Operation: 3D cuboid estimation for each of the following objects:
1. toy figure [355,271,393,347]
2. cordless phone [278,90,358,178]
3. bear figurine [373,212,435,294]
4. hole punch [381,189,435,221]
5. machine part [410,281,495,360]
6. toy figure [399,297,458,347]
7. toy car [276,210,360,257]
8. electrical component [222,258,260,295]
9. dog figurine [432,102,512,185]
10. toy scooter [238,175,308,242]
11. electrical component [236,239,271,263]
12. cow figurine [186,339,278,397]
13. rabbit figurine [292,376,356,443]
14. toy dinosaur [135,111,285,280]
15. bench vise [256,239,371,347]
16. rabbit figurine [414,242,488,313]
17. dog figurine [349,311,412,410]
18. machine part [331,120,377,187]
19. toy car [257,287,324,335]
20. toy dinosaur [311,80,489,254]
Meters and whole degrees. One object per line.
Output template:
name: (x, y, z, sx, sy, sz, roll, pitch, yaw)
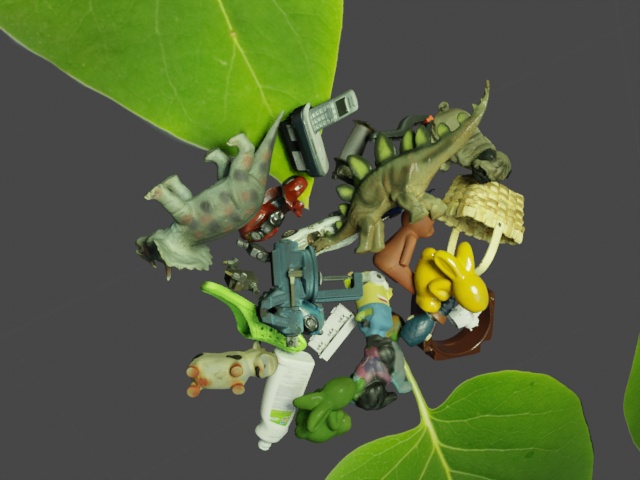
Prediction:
toy figure: (0.117, 0.152, 1.217, 0.089, 0.180, 0.082, -12, 147, 17)
cordless phone: (0.017, -0.226, 1.127, 0.184, 0.089, 0.146, -33, 117, -29)
bear figurine: (0.212, 0.004, 1.237, 0.131, 0.120, 0.196, 39, 85, -28)
hole punch: (0.167, -0.111, 1.190, 0.142, 0.116, 0.092, -28, 105, -10)
machine part: (0.333, 0.192, 1.347, 0.201, 0.087, 0.201, -6, 106, -17)
toy figure: (0.252, 0.182, 1.247, 0.154, 0.058, 0.064, -43, 103, 5)
toy car: (-0.002, -0.004, 1.190, 0.202, 0.056, 0.073, -23, 112, -11)
electrical component: (-0.170, 0.076, 1.131, 0.078, 0.102, 0.045, 9, 107, -18)
dog figurine: (0.329, -0.215, 1.169, 0.121, 0.191, 0.172, -40, 112, -5)
toy scooter: (-0.088, -0.057, 1.102, 0.184, 0.135, 0.075, -43, 116, -1)
electrical component: (-0.134, 0.025, 1.149, 0.094, 0.063, 0.021, 27, 96, -23)
cow figurine: (-0.189, 0.280, 1.186, 0.195, 0.127, 0.085, -4, 107, -3)
rabbit figurine: (0.009, 0.373, 1.229, 0.159, 0.121, 0.170, -2, 132, -44)
toy dinosaur: (-0.194, -0.075, 1.053, 0.405, 0.131, 0.192, -32, 107, -5)
bench vise: (-0.009, 0.106, 1.105, 0.241, 0.129, 0.223, -2, 72, -14)
rabbit figurine: (0.289, 0.084, 1.134, 0.122, 0.173, 0.162, -16, 116, -21)
dog figurine: (0.135, 0.272, 1.287, 0.191, 0.109, 0.219, -21, 108, -30)
machine part: (0.076, -0.189, 1.167, 0.084, 0.039, 0.138, 16, 98, -34)
toy car: (-0.053, 0.142, 1.200, 0.161, 0.109, 0.103, 34, 70, -12)
toy dinosaur: (0.159, -0.118, 1.065, 0.471, 0.105, 0.198, -33, 76, 23)
